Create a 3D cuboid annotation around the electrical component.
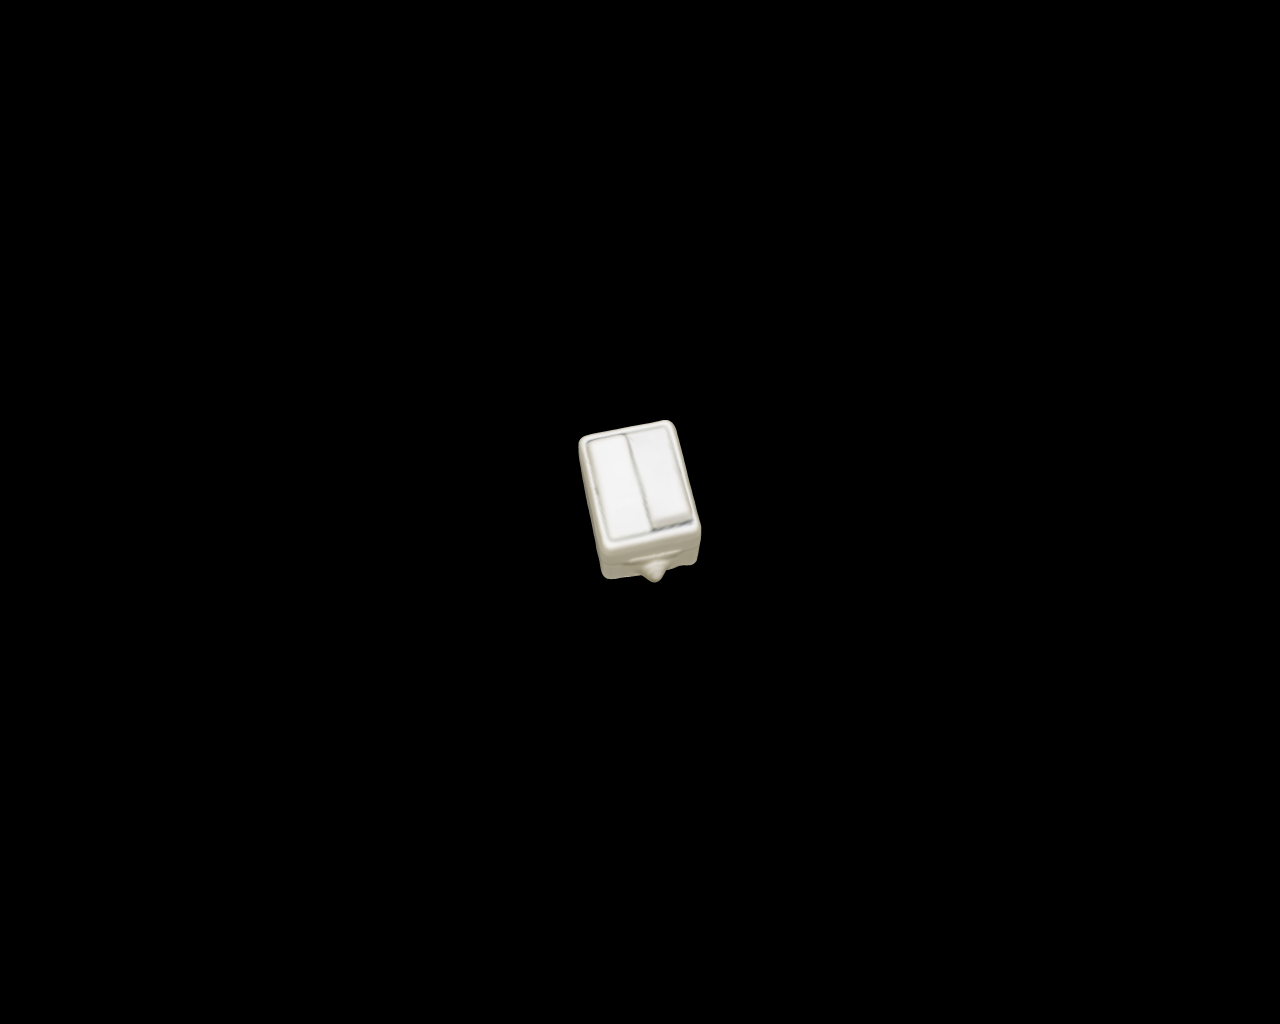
[{"bbox_3d":[0.001,-0.003,0.650,0.062,0.096,0.061,-11,-24,-5],"label":"electrical component"}]
